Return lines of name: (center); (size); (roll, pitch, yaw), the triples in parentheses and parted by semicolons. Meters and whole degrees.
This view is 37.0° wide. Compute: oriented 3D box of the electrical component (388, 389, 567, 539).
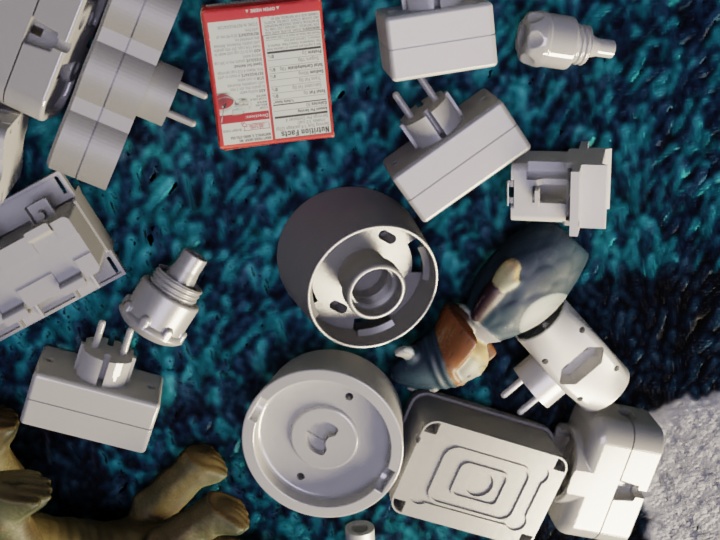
electrical component: (0.079, 0.138, 0.765); (0.113, 0.057, 0.078); (18, 107, -13)

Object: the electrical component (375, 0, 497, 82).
electrical component: (0.044, -0.161, 0.658); (0.066, 0.047, 0.076); (-10, 111, -4)

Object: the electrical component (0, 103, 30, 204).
electrical component: (-0.232, -0.073, 0.631); (0.056, 0.089, 0.050); (11, 108, -11)

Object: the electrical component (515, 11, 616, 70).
electrical component: (0.132, -0.144, 0.682); (0.061, 0.035, 0.035); (5, 109, -11)

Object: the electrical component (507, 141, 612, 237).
electrical component: (0.129, -0.055, 0.697); (0.064, 0.081, 0.042); (4, 110, 15)

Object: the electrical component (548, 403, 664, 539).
electrical component: (0.172, 0.145, 0.781); (0.059, 0.053, 0.095); (12, 108, -11)

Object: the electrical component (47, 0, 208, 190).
electrical component: (-0.130, -0.111, 0.651); (0.074, 0.052, 0.138); (22, 106, -14)

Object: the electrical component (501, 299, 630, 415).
electrical component: (0.135, 0.070, 0.755); (0.079, 0.043, 0.077); (-42, 109, 8)

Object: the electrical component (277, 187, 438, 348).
electrical component: (0.000, 0.000, 0.715); (0.099, 0.064, 0.099); (-9, 119, -16)

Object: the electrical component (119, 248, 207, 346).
electrical component: (-0.124, 0.015, 0.703); (0.048, 0.048, 0.062); (32, 96, -17)

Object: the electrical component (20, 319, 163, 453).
electrical component: (-0.172, 0.069, 0.713); (0.083, 0.047, 0.075); (17, 106, -13)

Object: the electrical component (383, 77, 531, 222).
electrical component: (0.050, -0.088, 0.685); (0.083, 0.047, 0.075); (-35, 110, 6)

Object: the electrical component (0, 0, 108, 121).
electrical component: (-0.191, -0.143, 0.626); (0.059, 0.053, 0.095); (25, 104, -6)

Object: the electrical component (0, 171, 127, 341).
electrical component: (-0.221, 0.002, 0.674); (0.121, 0.063, 0.078); (-28, 111, 3)

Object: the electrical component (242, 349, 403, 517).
electrical component: (-0.021, 0.106, 0.735); (0.108, 0.060, 0.108); (2, 108, 7)
